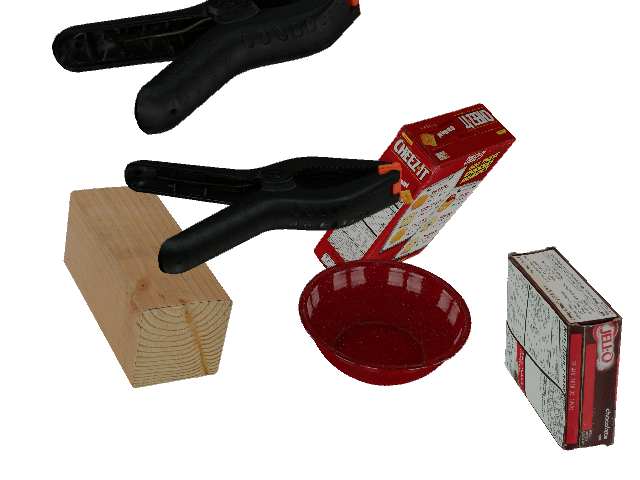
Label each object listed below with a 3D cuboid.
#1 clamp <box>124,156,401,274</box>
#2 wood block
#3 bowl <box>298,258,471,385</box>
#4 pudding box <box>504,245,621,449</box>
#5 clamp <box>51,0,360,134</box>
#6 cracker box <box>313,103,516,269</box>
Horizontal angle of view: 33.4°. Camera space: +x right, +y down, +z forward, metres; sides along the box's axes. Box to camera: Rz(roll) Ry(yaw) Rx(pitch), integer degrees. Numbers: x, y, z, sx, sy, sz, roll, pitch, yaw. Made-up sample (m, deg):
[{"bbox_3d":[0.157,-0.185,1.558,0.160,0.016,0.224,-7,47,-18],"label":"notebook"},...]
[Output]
[{"bbox_3d":[-0.042,-0.036,0.802,0.209,0.036,0.165,-12,30,-21],"label":"clamp"},{"bbox_3d":[-0.174,0.038,1.043,0.090,0.091,0.206,-6,36,-31],"label":"wood block"},{"bbox_3d":[0.058,0.086,1.006,0.162,0.055,0.162,4,36,-3],"label":"bowl"},{"bbox_3d":[0.154,0.066,0.687,0.039,0.090,0.113,-6,23,-10],"label":"pudding box"},{"bbox_3d":[-0.047,-0.105,0.564,0.171,0.039,0.120,-21,42,-15],"label":"clamp"},{"bbox_3d":[0.105,-0.053,1.239,0.163,0.072,0.214,-22,-25,-47],"label":"cracker box"}]
